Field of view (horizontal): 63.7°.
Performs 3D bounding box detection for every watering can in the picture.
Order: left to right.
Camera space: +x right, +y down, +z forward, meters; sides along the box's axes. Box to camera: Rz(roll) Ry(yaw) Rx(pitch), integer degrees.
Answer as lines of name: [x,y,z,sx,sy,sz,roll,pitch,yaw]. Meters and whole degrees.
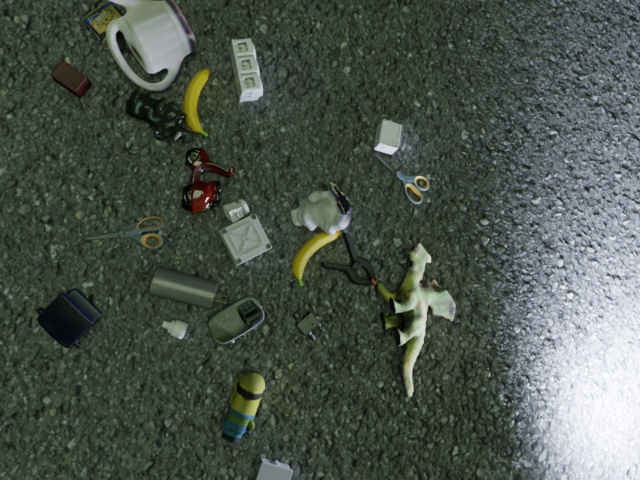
watering can: [-0.461,-0.568,1.349,0.227,0.341,0.105,-36,31,-20]

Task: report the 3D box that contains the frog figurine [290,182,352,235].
frog figurine: [0.004,-0.073,1.455,0.158,0.138,0.123,-33,-11,21]

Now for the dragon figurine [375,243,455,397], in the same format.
dragon figurine: [0.297,0.215,1.484,0.244,0.411,0.121,-11,-2,-22]
